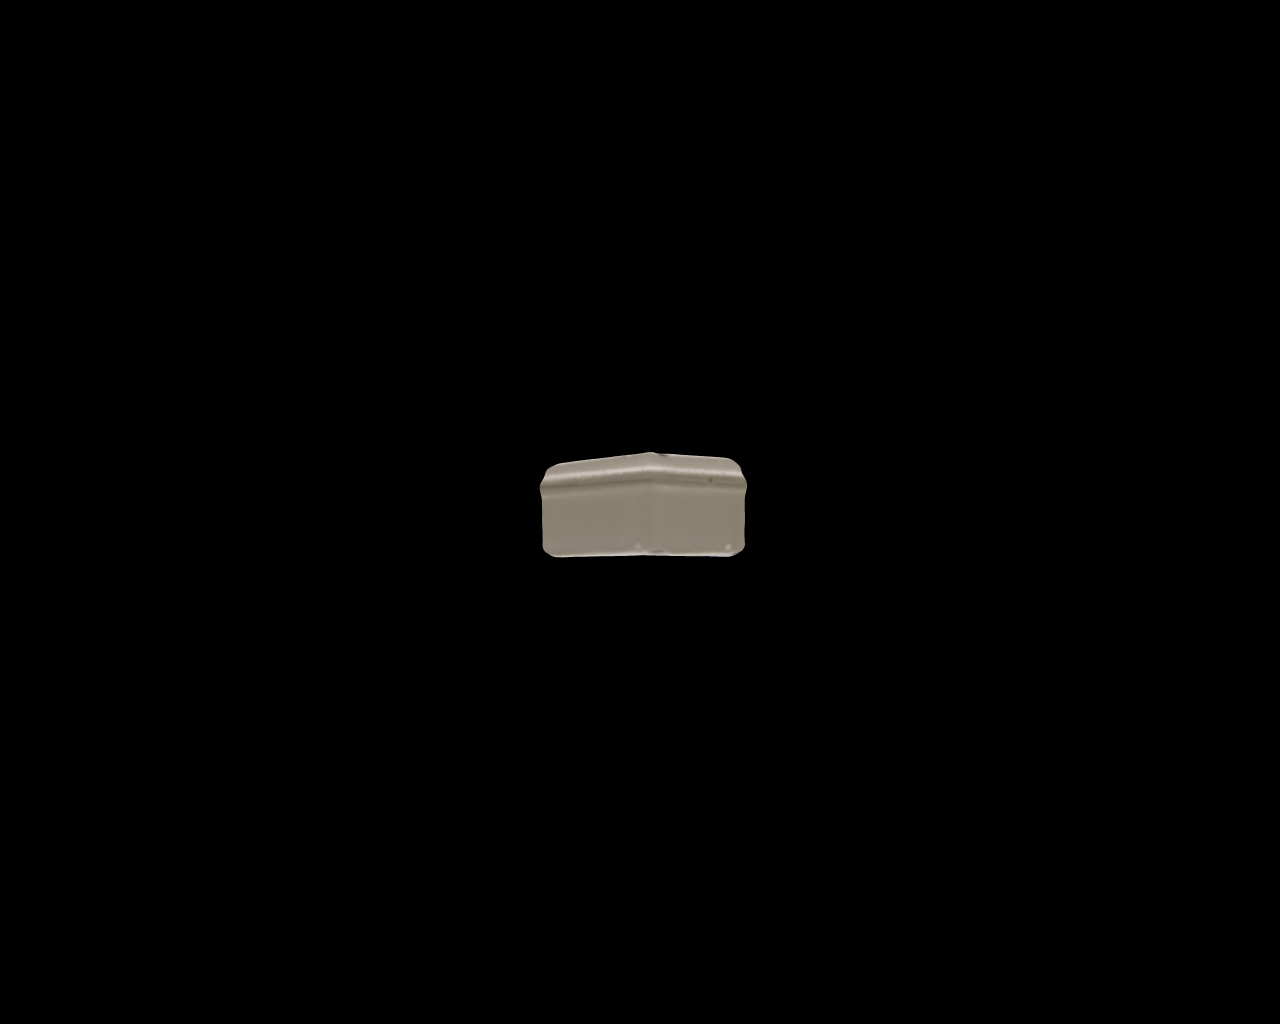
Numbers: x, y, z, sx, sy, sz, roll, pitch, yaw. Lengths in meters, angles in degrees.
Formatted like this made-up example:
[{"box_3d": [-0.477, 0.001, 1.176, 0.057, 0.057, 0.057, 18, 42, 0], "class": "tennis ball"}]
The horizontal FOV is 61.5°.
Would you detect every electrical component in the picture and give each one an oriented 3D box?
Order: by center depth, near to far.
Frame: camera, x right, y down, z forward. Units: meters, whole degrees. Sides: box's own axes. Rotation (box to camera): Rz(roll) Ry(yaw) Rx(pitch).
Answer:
[{"box_3d": [0.001, -0.003, 0.650, 0.078, 0.057, 0.113, 2, -3, -43], "class": "electrical component"}]
